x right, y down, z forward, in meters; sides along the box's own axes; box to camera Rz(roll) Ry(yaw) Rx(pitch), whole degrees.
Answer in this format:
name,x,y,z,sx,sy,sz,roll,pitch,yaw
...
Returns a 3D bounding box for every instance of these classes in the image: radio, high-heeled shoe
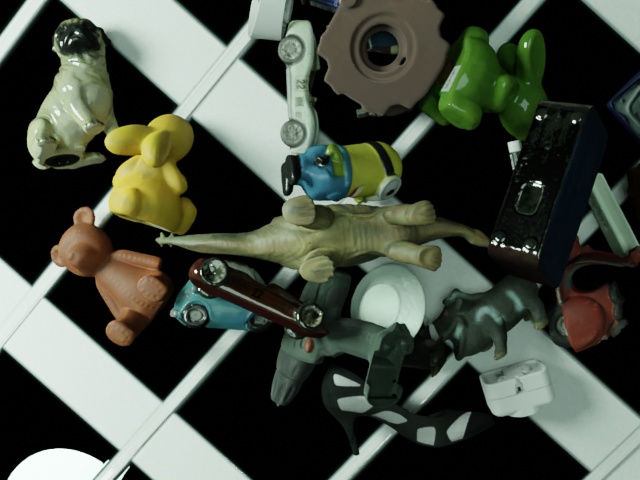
name,x,y,z,sx,sy,sz,roll,pitch,yaw
radio,0.306,-0.061,0.716,0.073,0.131,0.229,16,86,39
high-heeled shoe,0.130,0.240,0.819,0.249,0.086,0.145,-11,81,-1

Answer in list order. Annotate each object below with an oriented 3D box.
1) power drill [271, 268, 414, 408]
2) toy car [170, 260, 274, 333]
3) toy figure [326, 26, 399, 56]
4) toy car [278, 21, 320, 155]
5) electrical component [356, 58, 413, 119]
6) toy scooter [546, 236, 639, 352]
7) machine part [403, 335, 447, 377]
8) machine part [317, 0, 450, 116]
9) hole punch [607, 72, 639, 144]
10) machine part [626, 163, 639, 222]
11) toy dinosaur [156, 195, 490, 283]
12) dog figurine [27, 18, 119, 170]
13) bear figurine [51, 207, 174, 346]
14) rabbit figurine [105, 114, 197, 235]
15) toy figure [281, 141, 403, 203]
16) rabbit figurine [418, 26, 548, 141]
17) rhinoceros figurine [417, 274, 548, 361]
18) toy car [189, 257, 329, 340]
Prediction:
name,x,y,z,sx,sy,sz,roll,pitch,yaw
power drill,0.026,0.163,0.770,0.086,0.207,0.232,17,90,-38
toy car,-0.137,0.081,0.802,0.162,0.109,0.103,4,89,-1
toy figure,0.077,-0.287,0.770,0.155,0.064,0.057,-10,133,10
toy car,-0.027,-0.210,0.777,0.056,0.073,0.201,-1,96,5
electrical component,0.102,-0.220,0.781,0.102,0.045,0.078,-3,94,5
toy scooter,0.387,0.066,0.760,0.135,0.075,0.183,-10,91,29
machine part,0.125,0.167,0.791,0.139,0.039,0.084,-10,93,50
machine part,0.084,-0.255,0.720,0.179,0.056,0.179,1,107,3
hole punch,0.483,-0.193,0.744,0.142,0.092,0.116,47,68,1
machine part,0.527,-0.074,0.685,0.202,0.201,0.087,-16,97,5
toy dinosaur,-0.002,-0.002,0.731,0.472,0.198,0.105,2,91,-2
dog figurine,-0.380,-0.216,0.804,0.172,0.121,0.190,-20,80,3
bear figurine,-0.319,0.046,0.803,0.196,0.132,0.120,39,95,-6
rabbit figurine,-0.244,-0.109,0.781,0.122,0.162,0.173,19,80,14
toy figure,0.035,-0.097,0.752,0.180,0.082,0.089,0,94,-24
rabbit figurine,0.248,-0.209,0.754,0.170,0.121,0.159,23,90,-16
rhinoceros figurine,0.237,0.116,0.792,0.190,0.073,0.112,-30,94,7
toy car,-0.079,0.078,0.722,0.202,0.089,0.053,24,64,-5
